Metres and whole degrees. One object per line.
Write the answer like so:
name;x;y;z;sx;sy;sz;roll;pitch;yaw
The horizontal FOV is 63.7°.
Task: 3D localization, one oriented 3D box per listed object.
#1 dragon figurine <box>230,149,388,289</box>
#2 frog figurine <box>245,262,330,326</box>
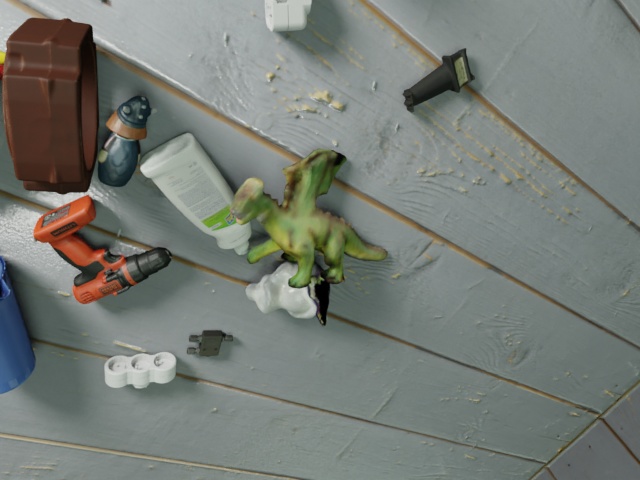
dragon figurine;0.003;-0.048;0.960;0.412;0.124;0.239;-7;119;-40
frog figurine;-0.064;0.104;1.053;0.159;0.125;0.134;1;141;24
